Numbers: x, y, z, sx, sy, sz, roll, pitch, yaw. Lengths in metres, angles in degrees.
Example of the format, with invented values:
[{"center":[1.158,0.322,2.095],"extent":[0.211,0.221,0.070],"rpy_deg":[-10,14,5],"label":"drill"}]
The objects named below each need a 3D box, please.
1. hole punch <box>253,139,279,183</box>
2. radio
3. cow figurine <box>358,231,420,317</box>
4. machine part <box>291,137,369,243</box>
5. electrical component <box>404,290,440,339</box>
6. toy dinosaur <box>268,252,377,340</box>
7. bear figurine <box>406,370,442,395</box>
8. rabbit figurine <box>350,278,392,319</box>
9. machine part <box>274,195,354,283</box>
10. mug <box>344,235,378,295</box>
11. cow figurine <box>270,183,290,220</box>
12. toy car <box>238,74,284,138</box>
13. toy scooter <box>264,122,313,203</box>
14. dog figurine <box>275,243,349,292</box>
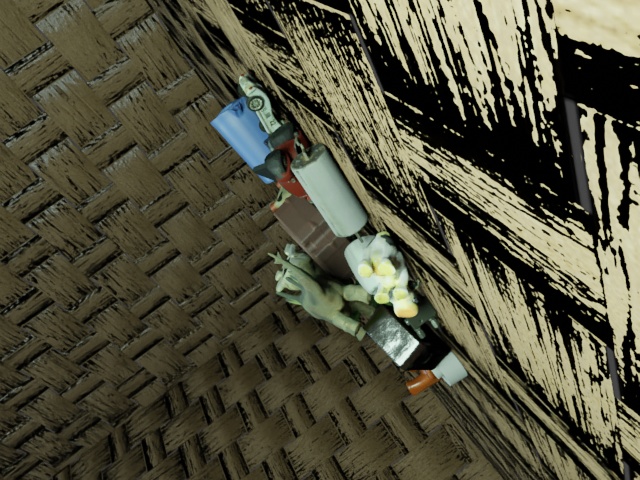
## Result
[{"center":[-0.071,-0.176,1.188],"extent":[0.115,0.092,0.142],"rpy_deg":[23,161,-32],"label":"hole punch"},{"center":[0.198,0.219,1.188],"extent":[0.131,0.073,0.229],"rpy_deg":[45,-168,30],"label":"radio"},{"center":[0.135,0.066,0.989],"extent":[0.167,0.068,0.098],"rpy_deg":[56,-144,-36],"label":"cow figurine"},{"center":[0.020,-0.090,0.999],"extent":[0.243,0.079,0.079],"rpy_deg":[54,177,-27],"label":"machine part"},{"center":[0.197,0.147,1.078],"extent":[0.094,0.063,0.021],"rpy_deg":[55,177,-8],"label":"electrical component"},{"center":[0.009,0.124,1.149],"extent":[0.199,0.105,0.470],"rpy_deg":[19,162,17],"label":"toy dinosaur"},{"center":[0.247,0.293,1.401],"extent":[0.195,0.132,0.120],"rpy_deg":[48,-154,-26],"label":"bear figurine"},{"center":[0.108,0.146,1.427],"extent":[0.121,0.170,0.159],"rpy_deg":[55,176,-25],"label":"rabbit figurine"},{"center":[-0.003,-0.004,1.223],"extent":[0.202,0.087,0.200],"rpy_deg":[43,177,44],"label":"machine part"},{"center":[0.113,0.058,1.087],"extent":[0.109,0.081,0.107],"rpy_deg":[14,-136,-42],"label":"mug"},{"center":[-0.073,-0.112,1.507],"extent":[0.085,0.127,0.195],"rpy_deg":[40,-140,-27],"label":"cow figurine"},{"center":[-0.124,-0.286,1.205],"extent":[0.074,0.056,0.201],"rpy_deg":[60,180,38],"label":"toy car"},{"center":[-0.047,-0.146,1.061],"extent":[0.135,0.075,0.184],"rpy_deg":[48,-154,-25],"label":"toy scooter"},{"center":[-0.003,0.092,1.346],"extent":[0.190,0.121,0.172],"rpy_deg":[19,-165,-10],"label":"dog figurine"}]
